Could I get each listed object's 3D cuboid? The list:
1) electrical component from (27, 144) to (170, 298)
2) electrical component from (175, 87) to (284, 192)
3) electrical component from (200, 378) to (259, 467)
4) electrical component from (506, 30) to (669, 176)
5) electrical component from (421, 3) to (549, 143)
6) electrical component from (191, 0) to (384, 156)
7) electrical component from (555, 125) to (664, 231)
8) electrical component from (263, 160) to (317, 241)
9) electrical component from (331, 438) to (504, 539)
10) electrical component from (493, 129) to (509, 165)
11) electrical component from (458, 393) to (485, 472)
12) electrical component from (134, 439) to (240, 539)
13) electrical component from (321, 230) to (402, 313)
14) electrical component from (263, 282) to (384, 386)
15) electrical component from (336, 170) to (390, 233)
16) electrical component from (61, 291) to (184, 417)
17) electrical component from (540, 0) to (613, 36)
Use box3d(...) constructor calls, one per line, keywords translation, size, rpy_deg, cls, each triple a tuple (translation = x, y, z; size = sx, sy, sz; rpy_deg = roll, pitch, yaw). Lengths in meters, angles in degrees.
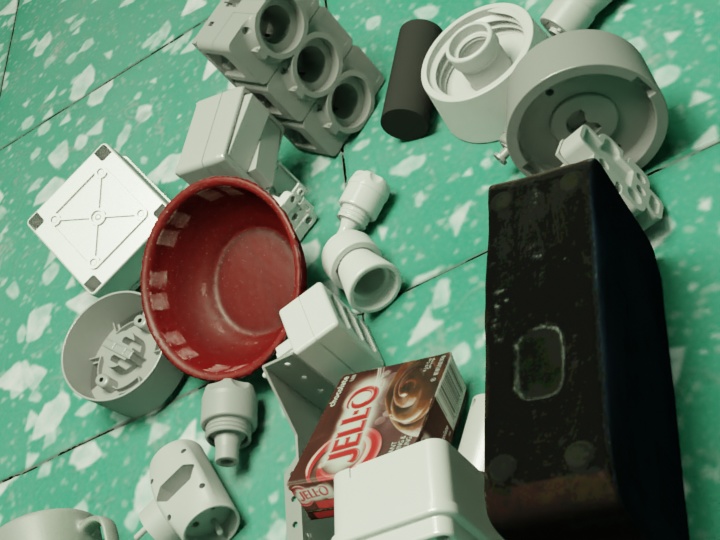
box3d(translation=(-0.231, -0.041, 0.998), size=(0.108, 0.056, 0.109), rpy_deg=(-46, 70, -1), cls="electrical component")
box3d(translation=(-0.104, -0.107, 0.907), size=(0.061, 0.062, 0.096), rpy_deg=(-13, 51, 32), cls="electrical component")
box3d(translation=(-0.099, 0.117, 0.809), size=(0.043, 0.043, 0.062), rpy_deg=(-22, 49, 25), cls="electrical component")
box3d(translation=(0.152, -0.114, 0.740), size=(0.108, 0.108, 0.060), rpy_deg=(-24, 40, 23), cls="electrical component")
box3d(translation=(0.100, -0.161, 0.850), size=(0.108, 0.060, 0.108), rpy_deg=(-21, 48, 25), cls="electrical component")
box3d(translation=(-0.055, -0.177, 0.920), size=(0.062, 0.150, 0.089), rpy_deg=(18, 71, 46), cls="electrical component")
box3d(translation=(0.153, -0.049, 0.716), size=(0.057, 0.078, 0.058), rpy_deg=(-40, 11, 35), cls="electrical component")
box3d(translation=(-0.075, -0.047, 0.917), size=(0.064, 0.042, 0.081), rpy_deg=(27, 78, 48), cls="electrical component")
box3d(translation=(0.043, 0.154, 0.614), size=(0.078, 0.113, 0.057), rpy_deg=(-24, 44, 23), cls="electrical component")
box3d(translation=(0.130, -0.111, 0.801), size=(0.078, 0.040, 0.040), rpy_deg=(-47, 42, 0), cls="electrical component")
box3d(translation=(0.089, 0.096, 0.674), size=(0.043, 0.043, 0.081), rpy_deg=(-3, 57, 38), cls="electrical component")
box3d(translation=(-0.135, 0.177, 0.792), size=(0.079, 0.043, 0.077), rpy_deg=(-44, 42, 2), cls="electrical component")
box3d(translation=(0.000, 0.000, 0.818), size=(0.045, 0.045, 0.055), rpy_deg=(-43, 42, 3), cls="electrical component")
box3d(translation=(-0.035, 0.061, 0.784), size=(0.077, 0.066, 0.047), rpy_deg=(-36, 43, 10), cls="electrical component")
box3d(translation=(-0.002, -0.048, 0.865), size=(0.035, 0.035, 0.061), rpy_deg=(14, 71, 44), cls="electrical component")
box3d(translation=(-0.195, 0.072, 0.906), size=(0.099, 0.064, 0.099), rpy_deg=(-21, 48, 26), cls="electrical component")
box3d(translation=(0.173, -0.210, 0.844), size=(0.065, 0.044, 0.044), rpy_deg=(-52, 42, 0), cls="electrical component")
